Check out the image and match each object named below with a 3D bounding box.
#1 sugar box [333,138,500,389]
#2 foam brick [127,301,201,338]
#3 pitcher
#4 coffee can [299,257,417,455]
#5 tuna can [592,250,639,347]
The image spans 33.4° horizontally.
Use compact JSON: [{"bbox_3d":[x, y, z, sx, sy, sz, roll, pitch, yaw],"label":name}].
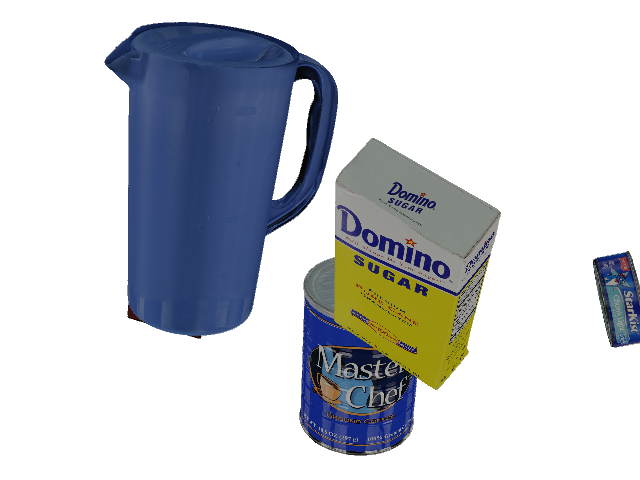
[{"bbox_3d":[0.055,0.021,0.678,0.093,0.048,0.176,32,-24,20],"label":"sugar box"},{"bbox_3d":[-0.145,0.053,1.052,0.078,0.051,0.053,16,33,5],"label":"foam brick"},{"bbox_3d":[-0.087,-0.049,0.876,0.149,0.243,0.144,18,26,21],"label":"pitcher"},{"bbox_3d":[0.035,0.097,0.916,0.103,0.140,0.103,2,29,-1],"label":"coffee can"},{"bbox_3d":[0.276,0.055,0.983,0.034,0.086,0.086,-11,-2,12],"label":"tuna can"}]
